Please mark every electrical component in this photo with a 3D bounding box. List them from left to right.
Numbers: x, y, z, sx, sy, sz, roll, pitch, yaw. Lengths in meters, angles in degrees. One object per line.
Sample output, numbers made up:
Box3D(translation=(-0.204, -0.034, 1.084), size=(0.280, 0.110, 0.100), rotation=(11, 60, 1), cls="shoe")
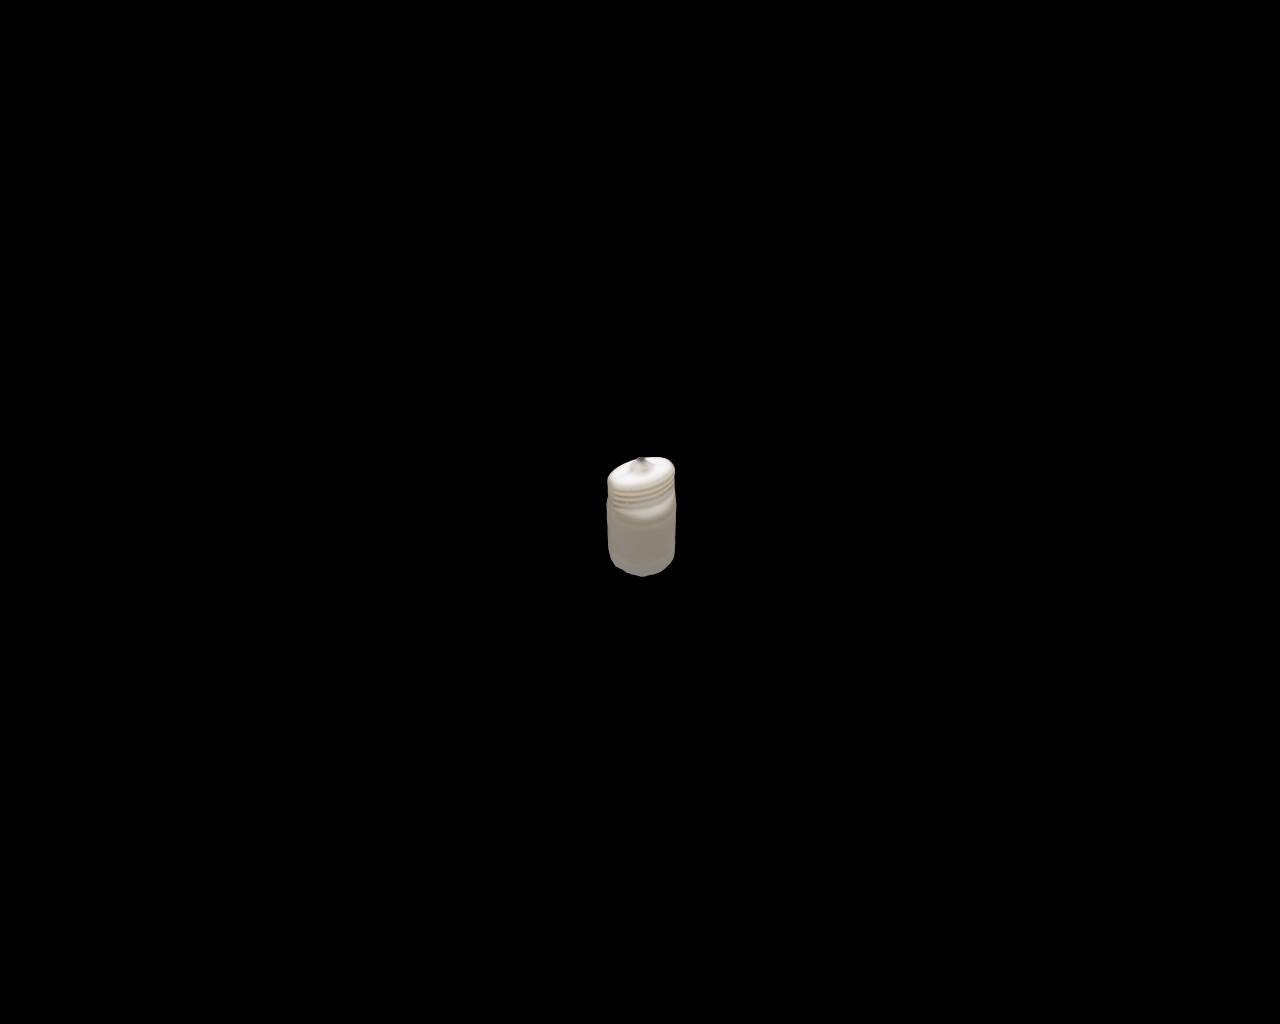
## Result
Box3D(translation=(0.001, -0.003, 0.650), size=(0.043, 0.080, 0.043), rotation=(0, 43, 0), cls="electrical component")
